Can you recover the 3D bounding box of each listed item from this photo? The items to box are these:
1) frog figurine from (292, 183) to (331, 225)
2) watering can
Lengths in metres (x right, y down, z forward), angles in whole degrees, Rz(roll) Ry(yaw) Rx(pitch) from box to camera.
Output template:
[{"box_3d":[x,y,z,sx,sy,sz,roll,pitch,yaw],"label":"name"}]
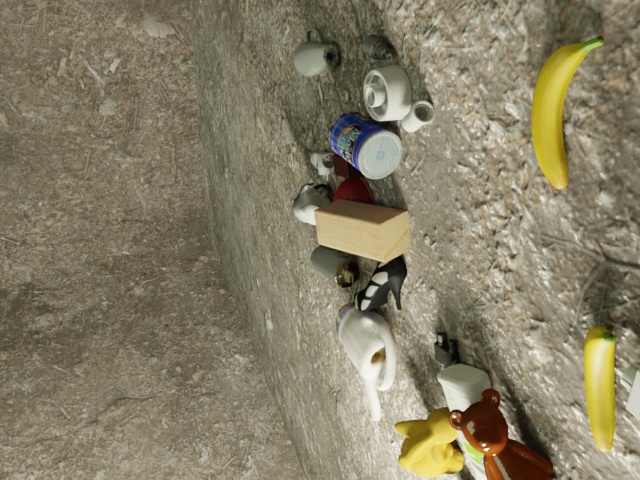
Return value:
[{"box_3d":[0.004,-0.070,1.401,0.162,0.122,0.136,56,-173,21],"label":"frog figurine"},{"box_3d":[0.121,0.304,1.348,0.229,0.104,0.339,-125,30,-44],"label":"watering can"}]
